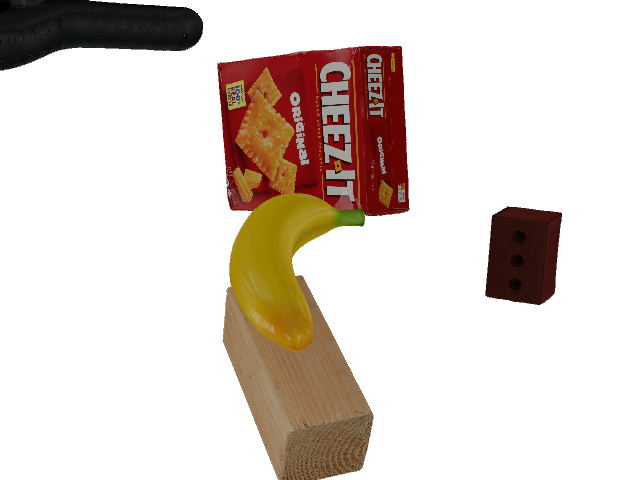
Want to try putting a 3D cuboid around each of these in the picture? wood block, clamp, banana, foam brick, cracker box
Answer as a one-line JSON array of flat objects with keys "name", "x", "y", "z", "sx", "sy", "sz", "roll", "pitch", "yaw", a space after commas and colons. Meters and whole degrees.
[{"name": "wood block", "x": -0.028, "y": 0.141, "z": 1.112, "sx": 0.090, "sy": 0.090, "sz": 0.206, "roll": -8, "pitch": 42, "yaw": -19}, {"name": "clamp", "x": -0.167, "y": -0.133, "z": 0.617, "sx": 0.171, "sy": 0.039, "sz": 0.120, "roll": -11, "pitch": 31, "yaw": -29}, {"name": "banana", "x": -0.021, "y": 0.008, "z": 0.649, "sx": 0.070, "sy": 0.037, "sz": 0.197, "roll": 3, "pitch": 24, "yaw": 11}, {"name": "foam brick", "x": 0.183, "y": 0.013, "z": 0.958, "sx": 0.053, "sy": 0.078, "sz": 0.051, "roll": 8, "pitch": 16, "yaw": 25}, {"name": "cracker box", "x": -0.013, "y": -0.110, "z": 1.099, "sx": 0.071, "sy": 0.164, "sz": 0.214, "roll": -10, "pitch": 10, "yaw": -43}]
